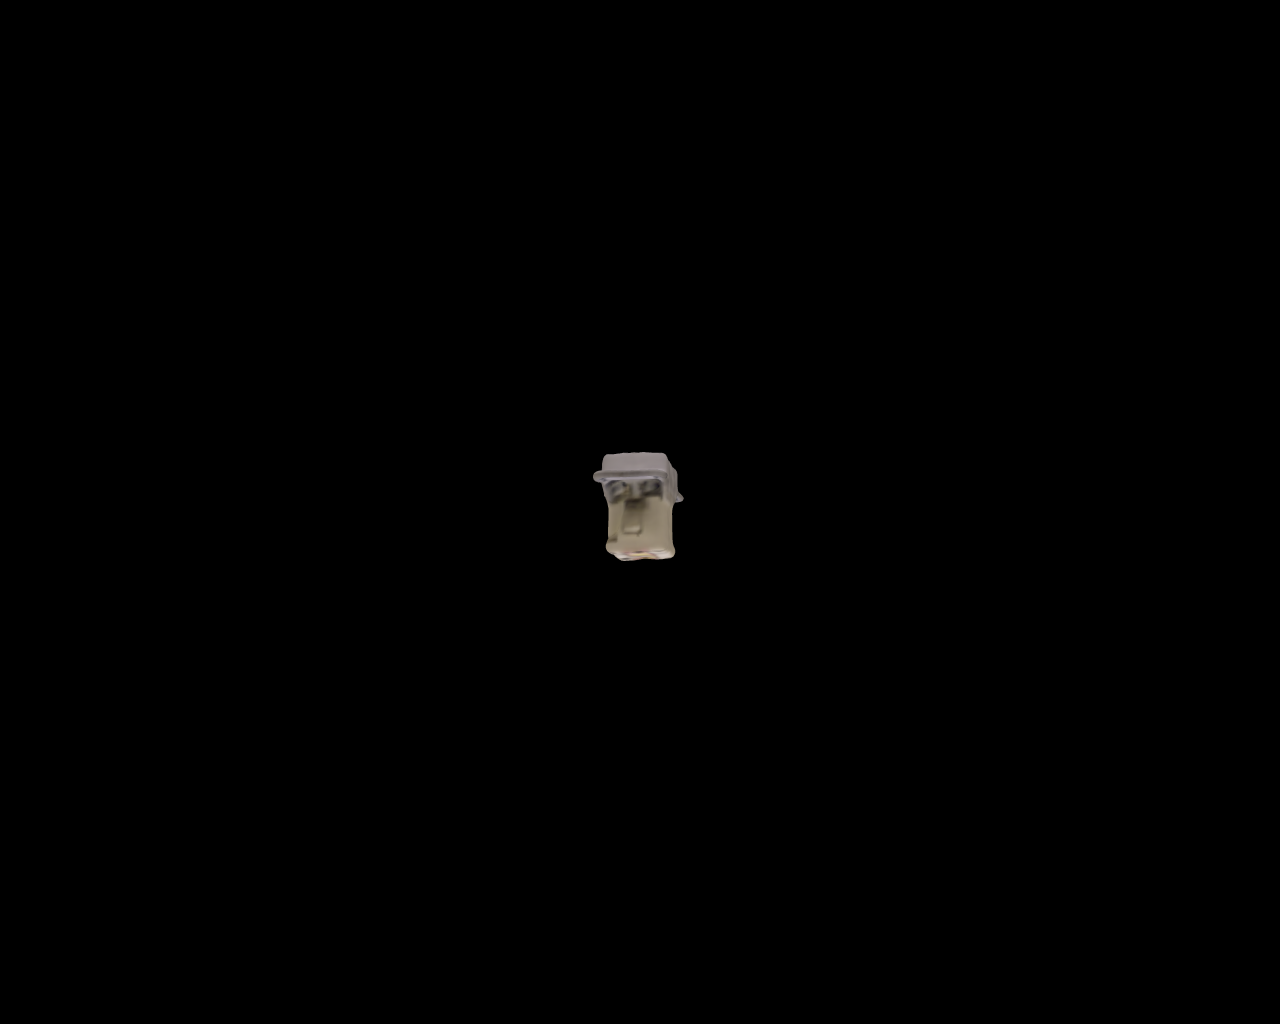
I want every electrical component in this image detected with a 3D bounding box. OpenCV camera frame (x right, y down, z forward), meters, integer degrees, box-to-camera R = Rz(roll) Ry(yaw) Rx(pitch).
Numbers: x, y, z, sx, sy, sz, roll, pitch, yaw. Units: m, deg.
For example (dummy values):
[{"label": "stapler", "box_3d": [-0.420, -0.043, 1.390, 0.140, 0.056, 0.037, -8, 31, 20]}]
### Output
[{"label": "electrical component", "box_3d": [0.001, -0.003, 0.650, 0.042, 0.064, 0.081, -2, -12, 11]}]
